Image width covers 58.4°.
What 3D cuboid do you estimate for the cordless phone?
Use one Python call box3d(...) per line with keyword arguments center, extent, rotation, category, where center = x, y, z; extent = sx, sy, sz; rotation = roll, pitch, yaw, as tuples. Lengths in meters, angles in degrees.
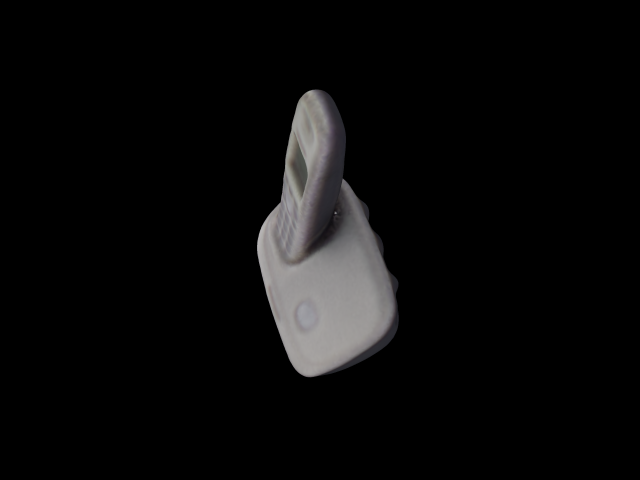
box3d(center=(0.004, 0.001, 0.400), extent=(0.094, 0.185, 0.147), rotation=(-18, 61, -10), category="cordless phone")
